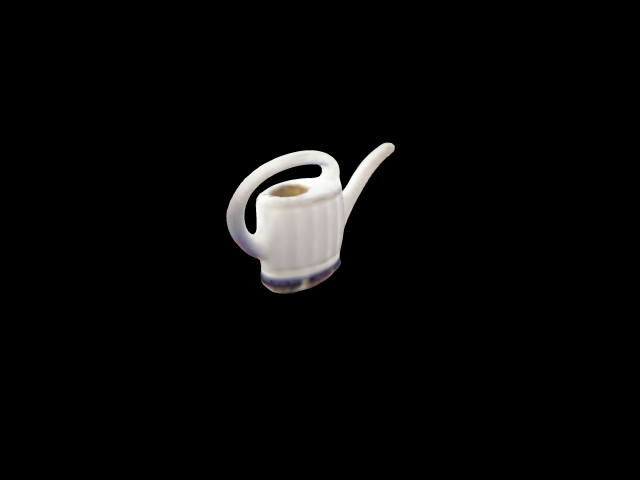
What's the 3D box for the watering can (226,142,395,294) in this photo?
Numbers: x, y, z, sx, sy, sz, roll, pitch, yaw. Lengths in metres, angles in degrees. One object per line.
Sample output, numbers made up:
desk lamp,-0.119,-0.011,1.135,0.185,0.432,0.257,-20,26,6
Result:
watering can,0.003,-0.043,0.850,0.351,0.220,0.105,-19,29,-37
